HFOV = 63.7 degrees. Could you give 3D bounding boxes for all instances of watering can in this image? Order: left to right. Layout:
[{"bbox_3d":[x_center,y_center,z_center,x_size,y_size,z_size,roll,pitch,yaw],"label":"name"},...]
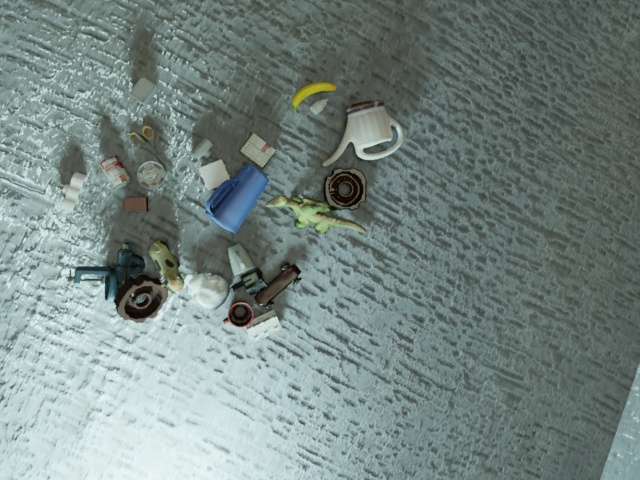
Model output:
[{"bbox_3d":[0.154,-0.410,1.969,0.349,0.104,0.224,-15,92,-11],"label":"watering can"}]

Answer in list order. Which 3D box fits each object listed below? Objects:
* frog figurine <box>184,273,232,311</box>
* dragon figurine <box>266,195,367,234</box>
[{"bbox_3d":[-0.410,0.174,1.847,0.136,0.125,0.158,-42,110,11],"label":"frog figurine"},{"bbox_3d":[0.006,-0.094,1.872,0.410,0.242,0.123,12,85,-9],"label":"dragon figurine"}]
